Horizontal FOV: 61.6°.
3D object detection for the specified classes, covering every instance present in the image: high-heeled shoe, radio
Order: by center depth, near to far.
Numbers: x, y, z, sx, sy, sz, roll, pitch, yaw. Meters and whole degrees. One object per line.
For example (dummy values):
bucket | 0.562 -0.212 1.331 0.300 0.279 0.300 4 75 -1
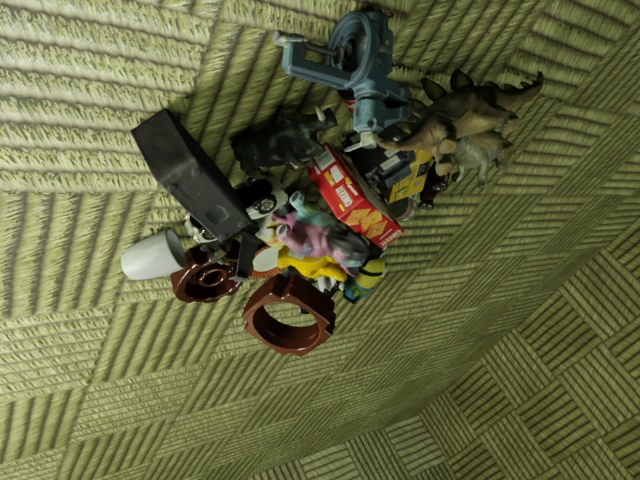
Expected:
radio | -0.204 -0.097 0.889 0.073 0.131 0.229 -34 150 2
high-heeled shoe | 0.146 -0.038 1.338 0.145 0.086 0.248 -56 163 -48

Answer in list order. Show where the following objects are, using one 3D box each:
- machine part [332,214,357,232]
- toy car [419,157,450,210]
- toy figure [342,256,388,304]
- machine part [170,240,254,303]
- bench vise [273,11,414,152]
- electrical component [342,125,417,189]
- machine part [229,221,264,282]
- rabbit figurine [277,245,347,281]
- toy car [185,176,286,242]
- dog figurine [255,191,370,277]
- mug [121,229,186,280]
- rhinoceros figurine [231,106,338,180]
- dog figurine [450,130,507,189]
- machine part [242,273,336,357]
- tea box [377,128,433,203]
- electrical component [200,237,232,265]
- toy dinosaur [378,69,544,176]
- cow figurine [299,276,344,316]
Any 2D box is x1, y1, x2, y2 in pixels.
machine part | 0.056 0.007 1.324 0.079 0.079 0.243 -28 150 -7
toy car | 0.268 -0.136 1.245 0.053 0.089 0.202 10 164 1
toy figure | 0.123 0.106 1.523 0.089 0.082 0.180 -1 140 -44
machine part | -0.238 0.070 1.176 0.179 0.056 0.179 -21 148 -14
bench vise | 0.034 -0.257 0.831 0.240 0.129 0.223 5 96 -34
electrical component | 0.123 -0.169 1.072 0.115 0.134 0.058 -32 148 4
machine part | -0.153 0.022 1.120 0.039 0.139 0.084 3 160 29
rabbit figurine | -0.009 0.035 1.239 0.162 0.122 0.173 10 156 4
toy car | -0.164 -0.060 1.033 0.202 0.074 0.056 -27 148 -8
dog figurine | -0.002 -0.003 1.109 0.219 0.192 0.108 30 73 -28
mug | -0.321 0.037 1.041 0.107 0.081 0.109 -18 156 1
rhinoceros figurine | -0.059 -0.173 0.944 0.190 0.112 0.073 -18 -179 6
dog figurine | 0.353 -0.236 1.232 0.172 0.121 0.190 -58 137 -24
machine part | -0.076 0.189 1.355 0.201 0.087 0.201 37 128 -16
tea box | 0.189 -0.170 1.194 0.098 0.068 0.169 -21 147 -17
electrical component | -0.207 0.005 1.076 0.078 0.102 0.045 22 119 -25
toy dinosaur | 0.298 -0.249 1.048 0.471 0.199 0.105 -17 146 -23
cow figurine | 0.009 0.132 1.428 0.167 0.098 0.068 -26 176 -7
